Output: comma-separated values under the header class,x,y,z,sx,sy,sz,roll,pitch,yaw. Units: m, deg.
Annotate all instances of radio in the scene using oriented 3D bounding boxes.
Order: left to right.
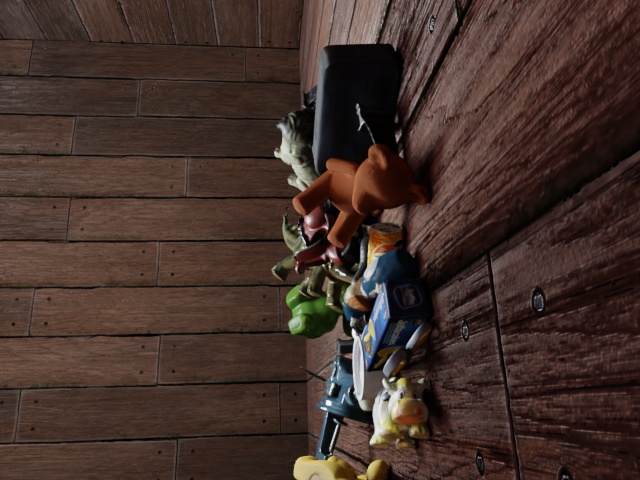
class,x,y,z,sx,sy,sz,roll,pitch,yaw
radio,0.058,-0.218,0.936,0.073,0.131,0.229,-99,11,-49

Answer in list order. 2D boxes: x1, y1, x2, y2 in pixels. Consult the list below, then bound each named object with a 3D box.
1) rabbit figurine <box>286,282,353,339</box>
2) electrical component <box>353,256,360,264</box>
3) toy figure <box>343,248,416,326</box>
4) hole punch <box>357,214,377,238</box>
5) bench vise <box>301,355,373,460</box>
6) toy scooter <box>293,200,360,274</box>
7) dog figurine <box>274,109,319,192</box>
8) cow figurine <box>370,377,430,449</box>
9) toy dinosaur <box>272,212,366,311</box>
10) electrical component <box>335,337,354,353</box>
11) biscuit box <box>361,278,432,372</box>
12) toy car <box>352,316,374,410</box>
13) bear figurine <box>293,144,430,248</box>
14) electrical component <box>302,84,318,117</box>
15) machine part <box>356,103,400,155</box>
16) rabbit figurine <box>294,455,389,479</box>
class,x,y,z,sx,sy,sz,roll,pitch,yaw
rabbit figurine,0.030,0.165,1.243,0.159,0.170,0.121,43,-152,-34
electrical component,0.074,0.056,1.246,0.078,0.045,0.102,60,172,8
toy figure,0.081,0.071,0.813,0.154,0.064,0.058,-46,70,35
hole punch,0.076,-0.091,1.063,0.115,0.092,0.142,54,-170,-40
bench vise,0.036,0.368,1.134,0.224,0.129,0.240,-14,56,65
toy scooter,-0.002,-0.003,1.063,0.075,0.135,0.184,42,-161,-41
dog figurine,-0.018,-0.165,1.081,0.172,0.121,0.190,45,177,-3
cow figurine,0.113,0.227,0.741,0.167,0.068,0.098,100,174,-57
toy dinosaur,-0.004,0.027,1.194,0.198,0.105,0.472,-54,34,-9
electrical component,0.066,0.238,1.201,0.094,0.063,0.021,-137,47,-81
biscuit box,0.107,0.129,0.788,0.202,0.063,0.059,97,169,-55
toy car,0.090,0.217,1.015,0.073,0.056,0.201,88,-178,-80
bear figurine,0.058,-0.061,0.777,0.132,0.120,0.196,-49,17,-7
electrical component,0.051,-0.265,0.999,0.134,0.114,0.058,-33,44,28
machine part,0.101,-0.153,0.852,0.039,0.084,0.139,-32,62,45
rabbit figurine,0.056,0.446,0.966,0.162,0.173,0.122,-31,45,28
